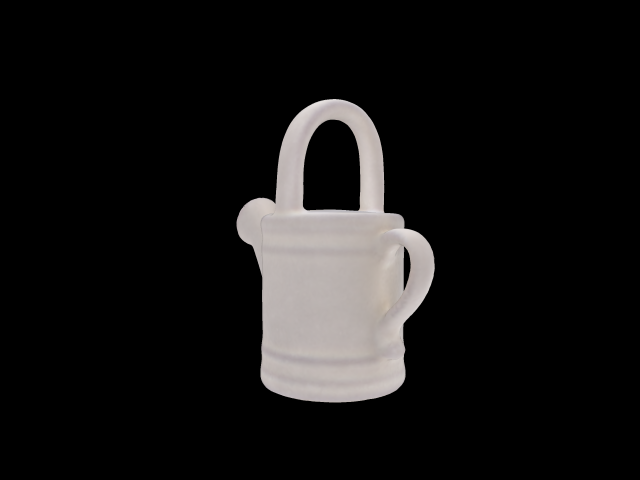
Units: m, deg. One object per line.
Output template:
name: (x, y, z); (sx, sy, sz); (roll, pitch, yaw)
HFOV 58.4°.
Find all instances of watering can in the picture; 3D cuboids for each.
watering can: (0.002, 0.001, 0.398); (0.172, 0.194, 0.101); (1, 2, 26)
